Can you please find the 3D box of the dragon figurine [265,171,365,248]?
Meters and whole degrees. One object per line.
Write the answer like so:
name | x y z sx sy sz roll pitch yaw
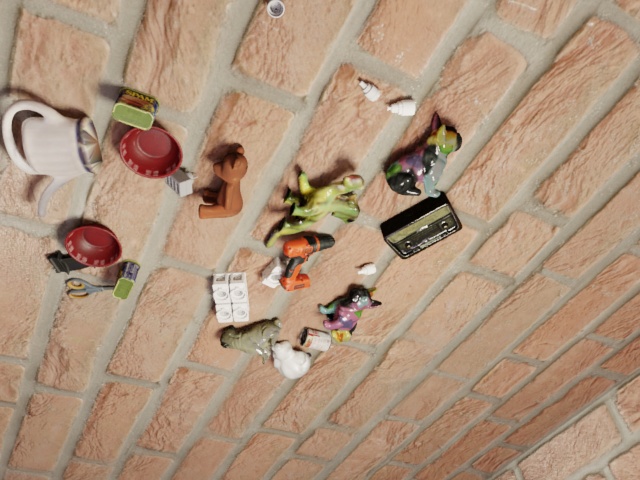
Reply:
dragon figurine | 0.005 -0.077 1.532 0.242 0.125 0.402 9 145 -21

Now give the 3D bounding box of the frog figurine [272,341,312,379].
frog figurine | -0.114 0.447 1.928 0.137 0.125 0.156 -7 145 25

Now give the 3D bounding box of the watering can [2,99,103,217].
watering can | -0.679 -0.204 1.337 0.224 0.106 0.339 -2 129 -6
